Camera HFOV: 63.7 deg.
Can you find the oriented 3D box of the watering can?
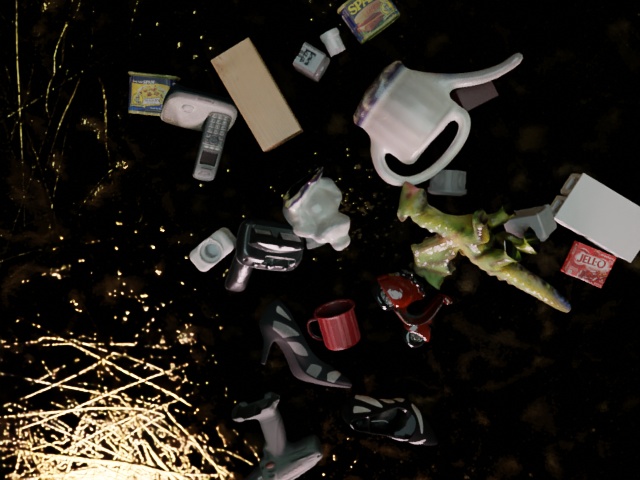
[{"bbox_3d":[0.211,-0.274,1.026,0.225,0.343,0.105,39,18,4],"label":"watering can"}]

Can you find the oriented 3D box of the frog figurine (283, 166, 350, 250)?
[{"bbox_3d":[0.003,-0.054,1.077,0.121,0.158,0.140,-18,29,50],"label":"frog figurine"}]

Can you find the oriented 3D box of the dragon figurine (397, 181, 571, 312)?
[{"bbox_3d":[0.308,0.035,1.064,0.240,0.407,0.125,-25,20,43],"label":"dragon figurine"}]
